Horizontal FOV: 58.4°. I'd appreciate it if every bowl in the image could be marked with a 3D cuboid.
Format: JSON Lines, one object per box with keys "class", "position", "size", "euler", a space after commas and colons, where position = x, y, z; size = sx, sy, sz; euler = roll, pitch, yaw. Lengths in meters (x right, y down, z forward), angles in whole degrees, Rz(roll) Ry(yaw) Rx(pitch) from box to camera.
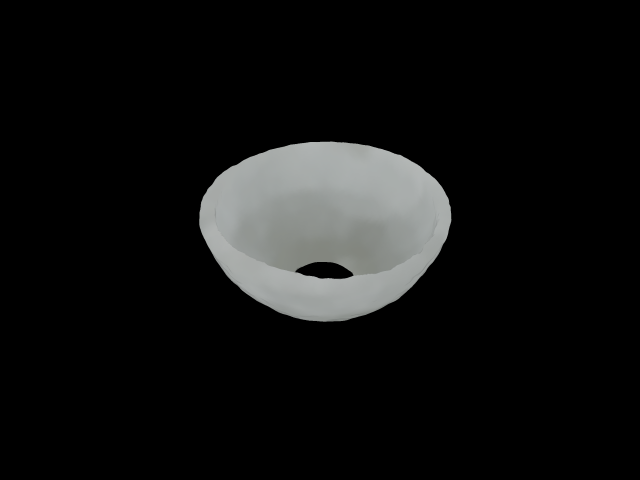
{"class": "bowl", "position": [0.004, 0.001, 0.400], "size": [0.167, 0.075, 0.167], "euler": [0, 38, 0]}
